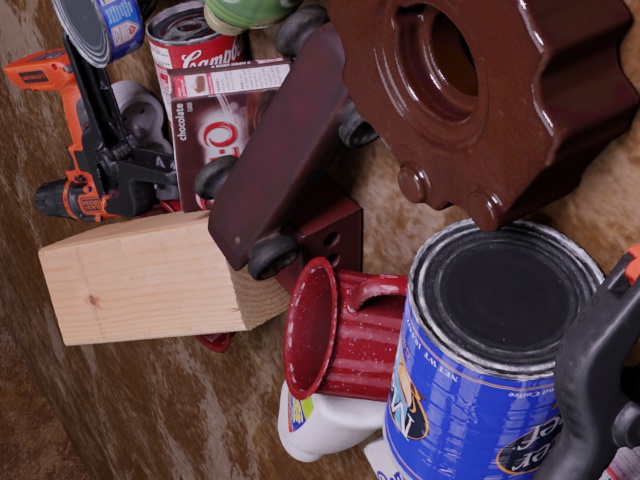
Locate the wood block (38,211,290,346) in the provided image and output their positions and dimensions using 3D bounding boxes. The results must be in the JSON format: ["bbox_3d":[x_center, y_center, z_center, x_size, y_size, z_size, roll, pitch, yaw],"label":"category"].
[{"bbox_3d":[-0.123,0.027,0.881,0.207,0.090,0.091,-8,100,37],"label":"wood block"}]

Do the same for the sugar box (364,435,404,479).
[{"bbox_3d":[0.102,0.218,0.789,0.176,0.048,0.093,59,155,6],"label":"sugar box"}]

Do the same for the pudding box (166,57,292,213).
[{"bbox_3d":[-0.059,-0.073,0.756,0.113,0.090,0.039,90,168,-46],"label":"pudding box"}]

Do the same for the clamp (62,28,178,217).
[{"bbox_3d":[-0.166,-0.070,0.918,0.165,0.036,0.210,50,155,18],"label":"clamp"}]

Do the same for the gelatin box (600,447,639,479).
[{"bbox_3d":[0.171,0.151,0.596,0.089,0.030,0.073,51,152,26],"label":"gelatin box"}]

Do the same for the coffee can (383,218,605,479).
[{"bbox_3d":[0.091,0.070,0.583,0.103,0.102,0.140,48,153,31],"label":"coffee can"}]

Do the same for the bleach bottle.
[{"bbox_3d":[0.005,0.132,0.855,0.251,0.068,0.102,114,156,-63],"label":"bleach bottle"}]

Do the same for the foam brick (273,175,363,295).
[{"bbox_3d":[-0.005,0.001,0.773,0.051,0.053,0.078,45,151,36],"label":"foam brick"}]

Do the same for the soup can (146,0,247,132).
[{"bbox_3d":[-0.085,-0.118,0.793,0.069,0.068,0.102,37,147,45],"label":"soup can"}]

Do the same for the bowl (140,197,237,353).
[{"bbox_3d":[-0.106,0.023,1.002,0.162,0.055,0.162,46,151,34],"label":"bowl"}]

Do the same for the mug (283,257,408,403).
[{"bbox_3d":[0.033,0.056,0.688,0.117,0.081,0.093,123,150,-48],"label":"mug"}]

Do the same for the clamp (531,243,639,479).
[{"bbox_3d":[0.135,0.086,0.501,0.039,0.120,0.171,-136,32,-58],"label":"clamp"}]

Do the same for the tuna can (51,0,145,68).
[{"bbox_3d":[-0.165,-0.172,0.782,0.086,0.033,0.086,43,152,30],"label":"tuna can"}]

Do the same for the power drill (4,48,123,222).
[{"bbox_3d":[-0.266,-0.108,1.137,0.185,0.057,0.187,-1,117,38],"label":"power drill"}]
